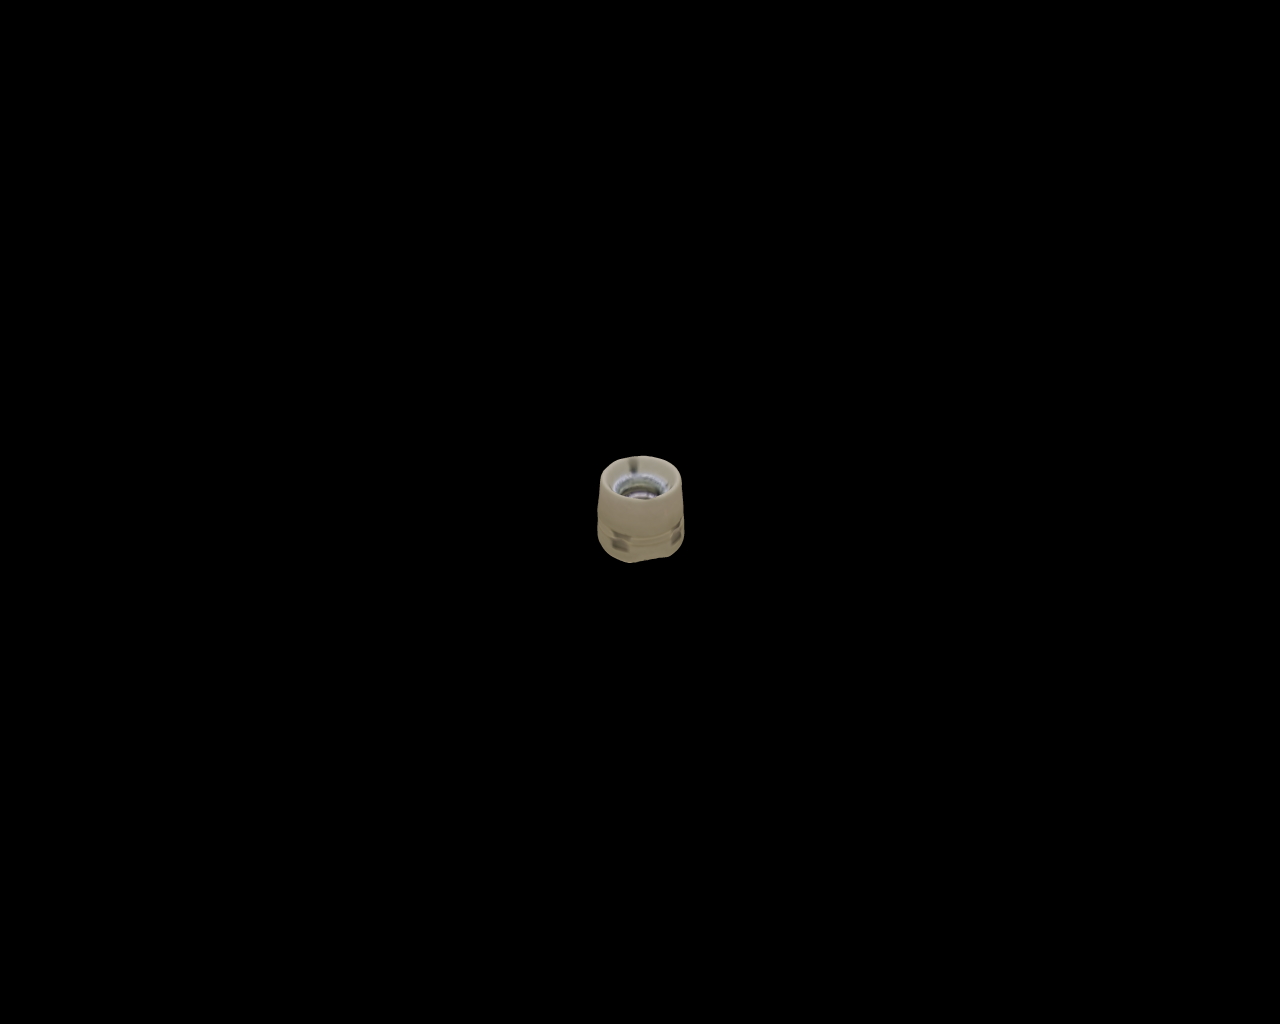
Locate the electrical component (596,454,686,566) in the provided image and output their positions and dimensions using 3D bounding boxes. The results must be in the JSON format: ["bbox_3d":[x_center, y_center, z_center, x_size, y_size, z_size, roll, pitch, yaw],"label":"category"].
[{"bbox_3d":[0.001,-0.003,0.650,0.055,0.047,0.055,0,37,0],"label":"electrical component"}]
